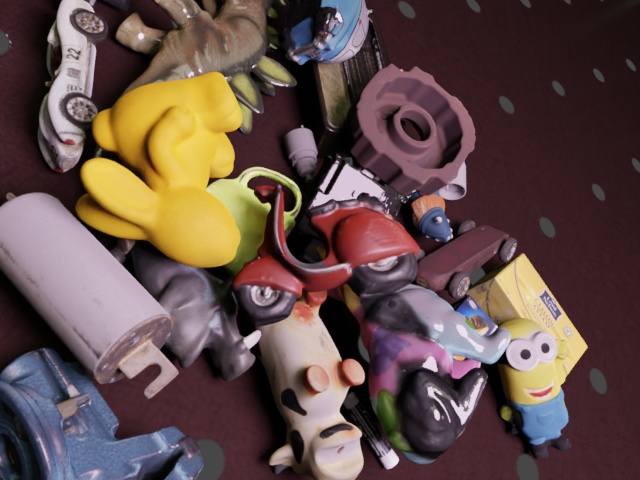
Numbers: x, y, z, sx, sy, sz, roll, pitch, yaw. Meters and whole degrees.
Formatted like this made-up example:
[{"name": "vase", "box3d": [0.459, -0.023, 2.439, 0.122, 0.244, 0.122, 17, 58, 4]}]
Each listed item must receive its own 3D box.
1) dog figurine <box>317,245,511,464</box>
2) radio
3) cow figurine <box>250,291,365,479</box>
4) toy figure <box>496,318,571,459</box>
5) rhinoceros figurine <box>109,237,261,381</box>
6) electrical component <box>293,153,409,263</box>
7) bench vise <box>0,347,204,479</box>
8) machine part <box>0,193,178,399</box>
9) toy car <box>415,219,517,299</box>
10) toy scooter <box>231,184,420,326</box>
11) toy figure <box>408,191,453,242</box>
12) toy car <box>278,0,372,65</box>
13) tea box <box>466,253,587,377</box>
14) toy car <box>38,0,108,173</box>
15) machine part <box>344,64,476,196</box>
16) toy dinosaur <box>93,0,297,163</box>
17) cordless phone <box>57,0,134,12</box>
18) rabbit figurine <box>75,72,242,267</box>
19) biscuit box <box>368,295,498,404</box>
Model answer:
[{"name": "dog figurine", "box3d": [0.068, 0.098, 0.570, 0.219, 0.108, 0.191, 33, 60, 14]}, {"name": "radio", "box3d": [0.038, -0.233, 0.790, 0.131, 0.073, 0.229, -1, 69, -22]}, {"name": "cow figurine", "box3d": [-0.016, 0.153, 0.546, 0.085, 0.127, 0.195, -4, 54, -36]}, {"name": "toy figure", "box3d": [0.278, 0.194, 0.718, 0.082, 0.089, 0.180, -21, 101, -28]}, {"name": "rhinoceros figurine", "box3d": [-0.137, 0.058, 0.541, 0.112, 0.073, 0.190, -25, 79, -50]}, {"name": "electrical component", "box3d": [0.029, -0.023, 0.665, 0.115, 0.058, 0.134, 28, 85, -15]}, {"name": "bench vise", "box3d": [-0.209, 0.187, 0.374, 0.224, 0.129, 0.240, 55, 32, 14]}, {"name": "machine part", "box3d": [-0.209, 0.038, 0.463, 0.243, 0.079, 0.079, 40, 47, 17]}, {"name": "toy car", "box3d": [0.206, 0.026, 0.775, 0.089, 0.053, 0.202, 25, 35, 37]}, {"name": "toy scooter", "box3d": [-0.001, -0.002, 0.520, 0.184, 0.075, 0.135, -13, 70, -9]}, {"name": "toy figure", "box3d": [0.156, -0.057, 0.789, 0.064, 0.058, 0.154, 18, 47, -30]}, {"name": "toy car", "box3d": [0.017, -0.290, 0.708, 0.102, 0.109, 0.161, 32, 59, -41]}, {"name": "tea box", "box3d": [0.305, 0.118, 0.795, 0.098, 0.068, 0.169, -30, 83, -39]}, {"name": "toy car", "box3d": [-0.264, -0.166, 0.569, 0.056, 0.073, 0.202, 11, 60, -33]}, {"name": "machine part", "box3d": [0.118, -0.143, 0.709, 0.179, 0.056, 0.179, 9, 66, -22]}, {"name": "toy dinosaur", "box3d": [-0.142, -0.223, 0.664, 0.198, 0.105, 0.471, 46, 54, -9]}, {"name": "cordless phone", "box3d": [-0.289, -0.304, 0.580, 0.184, 0.147, 0.088, -31, 97, -40]}, {"name": "rabbit figurine", "box3d": [-0.133, -0.054, 0.488, 0.162, 0.122, 0.173, -11, 72, -33]}, {"name": "biscuit box", "box3d": [0.145, 0.152, 0.675, 0.059, 0.063, 0.203, 50, 50, 2]}]
